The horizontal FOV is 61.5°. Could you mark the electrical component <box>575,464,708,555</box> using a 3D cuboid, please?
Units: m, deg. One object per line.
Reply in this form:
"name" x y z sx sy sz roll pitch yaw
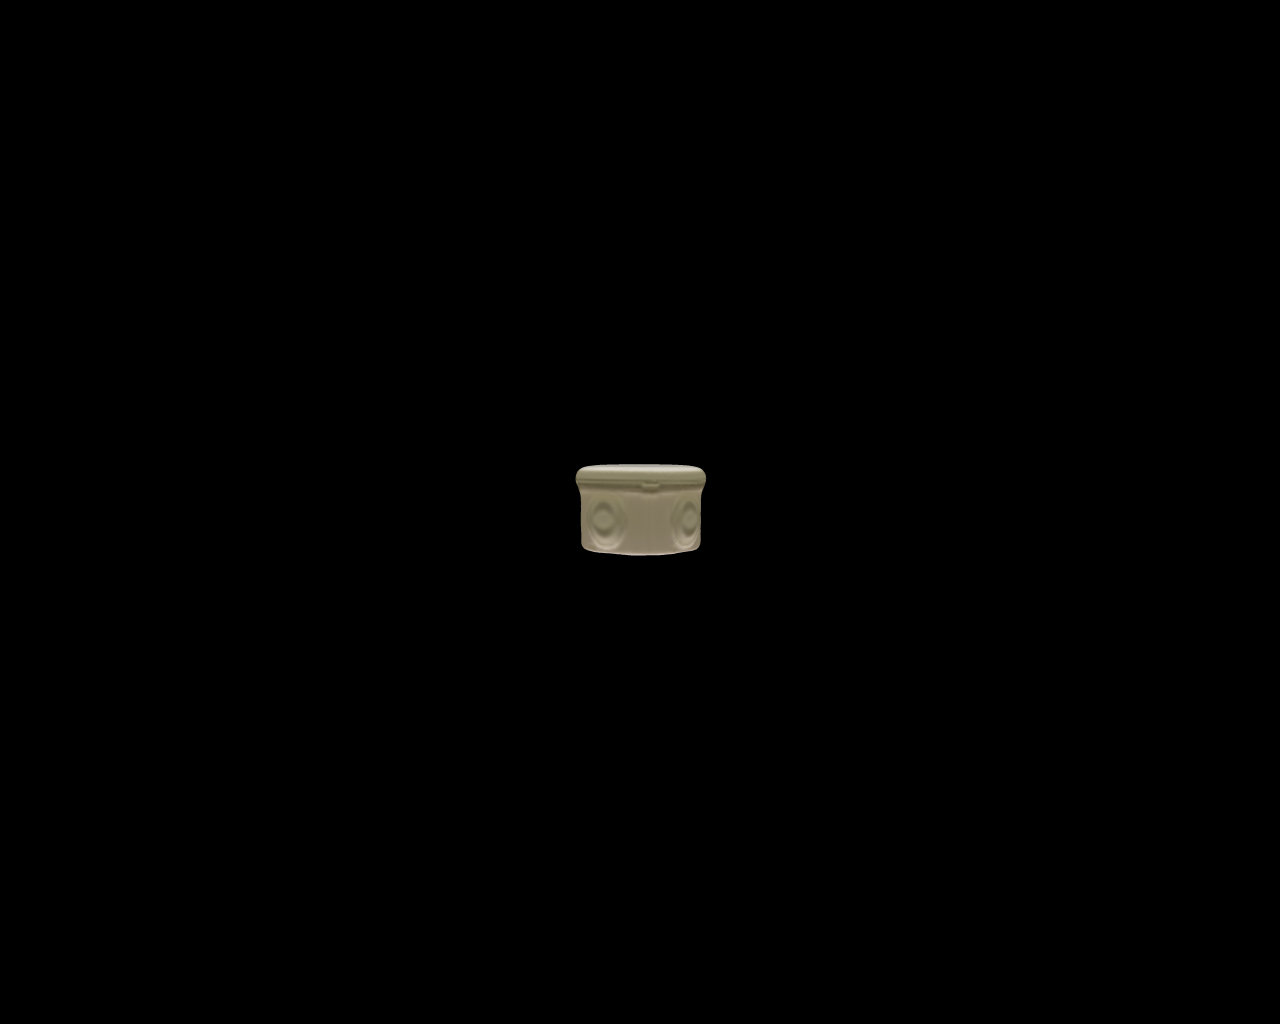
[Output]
"electrical component" 0.001 -0.003 0.650 0.080 0.051 0.080 0 4 0
